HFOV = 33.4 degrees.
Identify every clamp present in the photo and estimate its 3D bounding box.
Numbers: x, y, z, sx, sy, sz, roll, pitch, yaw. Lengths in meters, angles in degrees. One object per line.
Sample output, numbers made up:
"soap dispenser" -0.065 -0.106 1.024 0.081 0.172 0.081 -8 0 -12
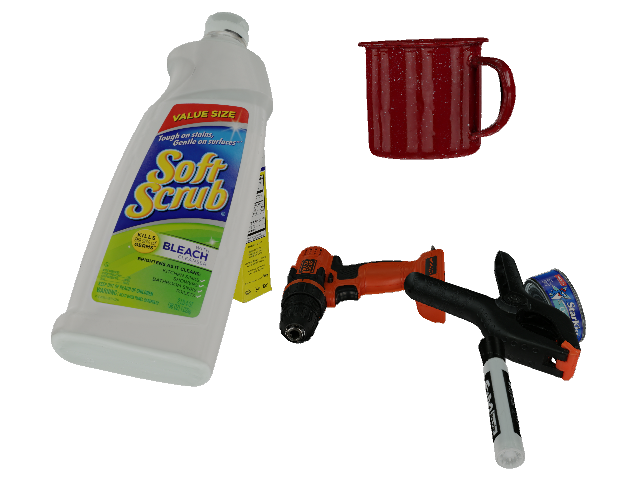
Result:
"clamp" 0.170 0.060 0.938 0.120 0.039 0.172 -24 43 -33

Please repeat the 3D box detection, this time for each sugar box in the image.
"sugar box" -0.097 -0.034 1.068 0.093 0.176 0.048 19 33 42

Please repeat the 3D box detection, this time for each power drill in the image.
"power drill" 0.050 0.060 1.228 0.188 0.057 0.184 0 28 8

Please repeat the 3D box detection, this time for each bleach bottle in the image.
"bleach bottle" -0.092 -0.038 0.688 0.102 0.250 0.068 12 -23 -5

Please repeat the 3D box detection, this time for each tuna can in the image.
"tuna can" 0.257 0.077 1.177 0.033 0.086 0.086 -17 3 -9

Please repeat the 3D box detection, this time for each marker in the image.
"marker" 0.123 0.106 0.730 0.020 0.020 0.121 0 33 2

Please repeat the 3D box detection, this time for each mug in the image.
"mug" 0.084 -0.102 0.761 0.117 0.081 0.093 5 14 33
